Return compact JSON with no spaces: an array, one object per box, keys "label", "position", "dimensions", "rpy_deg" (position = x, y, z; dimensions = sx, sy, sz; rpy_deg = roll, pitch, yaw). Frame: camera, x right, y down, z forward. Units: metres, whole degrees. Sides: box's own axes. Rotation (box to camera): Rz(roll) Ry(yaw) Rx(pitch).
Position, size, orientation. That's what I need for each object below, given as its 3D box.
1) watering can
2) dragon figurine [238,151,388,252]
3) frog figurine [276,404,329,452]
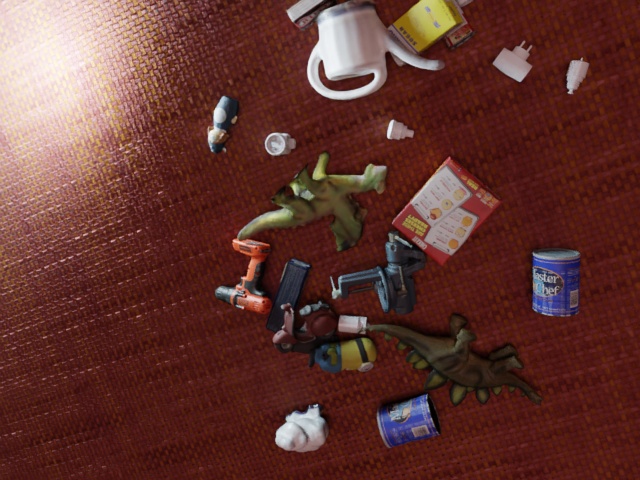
[{"label":"watering can","position":[0.113,-0.456,1.208],"dimensions":[0.346,0.105,0.223],"rpy_deg":[-4,101,32]},{"label":"dragon figurine","position":[0.004,-0.066,1.316],"dimensions":[0.242,0.124,0.406],"rpy_deg":[45,106,-6]},{"label":"frog figurine","position":[-0.050,0.530,1.384],"dimensions":[0.137,0.161,0.122],"rpy_deg":[-4,101,13]}]
